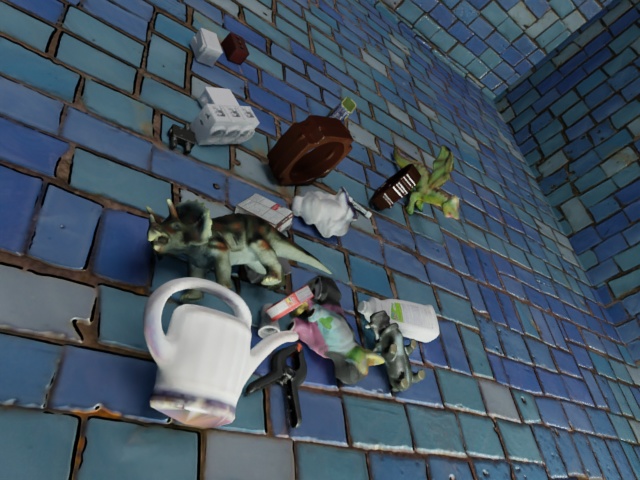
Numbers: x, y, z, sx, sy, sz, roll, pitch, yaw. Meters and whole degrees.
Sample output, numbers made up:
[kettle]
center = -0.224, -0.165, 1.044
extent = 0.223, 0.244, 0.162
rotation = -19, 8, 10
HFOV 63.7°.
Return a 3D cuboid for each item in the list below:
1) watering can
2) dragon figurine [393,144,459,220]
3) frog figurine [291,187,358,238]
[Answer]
[watering can]
center = -0.157, 0.198, 0.863
extent = 0.343, 0.103, 0.229
rotation = 35, 53, -43
[dragon figurine]
center = 0.381, -0.232, 1.804
extent = 0.122, 0.238, 0.419
rotation = 11, 51, -37
[frog figurine]
center = 0.004, -0.069, 1.366
extent = 0.160, 0.120, 0.139
rotation = -11, 70, -13
